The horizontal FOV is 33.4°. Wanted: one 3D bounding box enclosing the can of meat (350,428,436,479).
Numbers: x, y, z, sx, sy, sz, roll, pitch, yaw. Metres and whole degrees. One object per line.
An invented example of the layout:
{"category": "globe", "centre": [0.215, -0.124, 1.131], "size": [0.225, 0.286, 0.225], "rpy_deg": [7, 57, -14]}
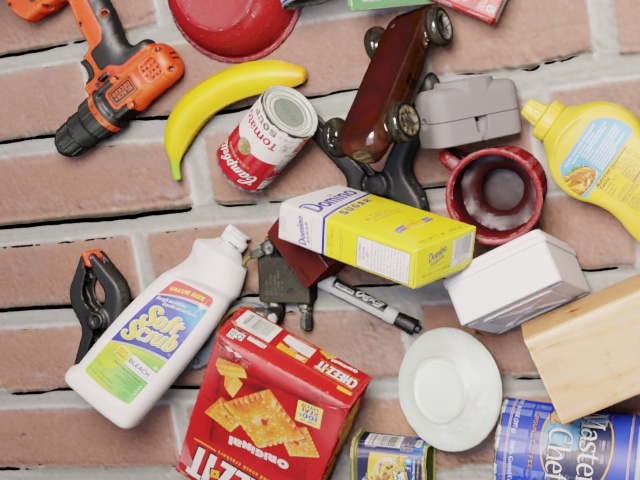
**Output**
{"category": "can of meat", "centre": [0.080, 0.261, 1.160], "size": [0.084, 0.057, 0.102], "rpy_deg": [3, 103, 18]}

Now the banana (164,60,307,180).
{"category": "banana", "centre": [-0.105, -0.146, 1.154], "size": [0.198, 0.037, 0.069], "rpy_deg": [-35, 103, 24]}

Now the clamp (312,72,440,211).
{"category": "clamp", "centre": [0.053, -0.064, 1.111], "size": [0.165, 0.036, 0.210], "rpy_deg": [0, 102, 27]}

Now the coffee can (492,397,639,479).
{"category": "coffee can", "centre": [0.250, 0.216, 1.062], "size": [0.140, 0.102, 0.103], "rpy_deg": [5, 103, 19]}

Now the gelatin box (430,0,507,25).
{"category": "gelatin box", "centre": [0.152, -0.261, 1.024], "size": [0.073, 0.030, 0.089], "rpy_deg": [25, 91, 14]}

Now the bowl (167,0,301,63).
{"category": "bowl", "centre": [-0.100, -0.265, 1.115], "size": [0.162, 0.055, 0.162], "rpy_deg": [4, 102, 19]}

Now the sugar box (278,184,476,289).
{"category": "sugar box", "centre": [0.052, -0.008, 1.028], "size": [0.176, 0.093, 0.048], "rpy_deg": [22, 119, 38]}

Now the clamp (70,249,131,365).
{"category": "clamp", "centre": [-0.244, 0.097, 1.253], "size": [0.120, 0.039, 0.171], "rpy_deg": [1, 101, 18]}

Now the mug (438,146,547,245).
{"category": "mug", "centre": [0.167, -0.055, 1.046], "size": [0.117, 0.081, 0.093], "rpy_deg": [34, 111, 10]}

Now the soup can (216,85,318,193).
{"category": "soup can", "centre": [-0.055, -0.104, 1.109], "size": [0.068, 0.068, 0.102], "rpy_deg": [50, 133, 4]}

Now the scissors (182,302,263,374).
{"category": "scissors", "centre": [-0.124, 0.149, 1.233], "size": [0.202, 0.016, 0.096], "rpy_deg": [-42, 85, 23]}

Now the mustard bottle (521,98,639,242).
{"category": "mustard bottle", "centre": [0.276, -0.076, 1.015], "size": [0.192, 0.058, 0.096], "rpy_deg": [35, 114, 10]}

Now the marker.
{"category": "marker", "centre": [0.054, 0.069, 1.148], "size": [0.121, 0.020, 0.020], "rpy_deg": [27, 109, 13]}

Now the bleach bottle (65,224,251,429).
{"category": "bleach bottle", "centre": [-0.170, 0.084, 1.190], "size": [0.102, 0.068, 0.251], "rpy_deg": [38, 95, 8]}

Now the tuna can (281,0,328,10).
{"category": "tuna can", "centre": [-0.001, -0.259, 1.063], "size": [0.086, 0.086, 0.034], "rpy_deg": [-15, 95, 22]}

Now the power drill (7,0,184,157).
{"category": "power drill", "centre": [-0.264, -0.207, 1.188], "size": [0.185, 0.057, 0.187], "rpy_deg": [-34, 91, 20]}

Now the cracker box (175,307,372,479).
{"category": "cracker box", "centre": [-0.056, 0.203, 1.166], "size": [0.164, 0.072, 0.214], "rpy_deg": [28, 123, 13]}

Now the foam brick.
{"category": "foam brick", "centre": [-0.007, 0.001, 1.126], "size": [0.078, 0.051, 0.053], "rpy_deg": [54, 140, 10]}

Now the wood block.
{"category": "wood block", "centre": [0.302, 0.084, 0.999], "size": [0.206, 0.090, 0.090], "rpy_deg": [-24, 91, 11]}
